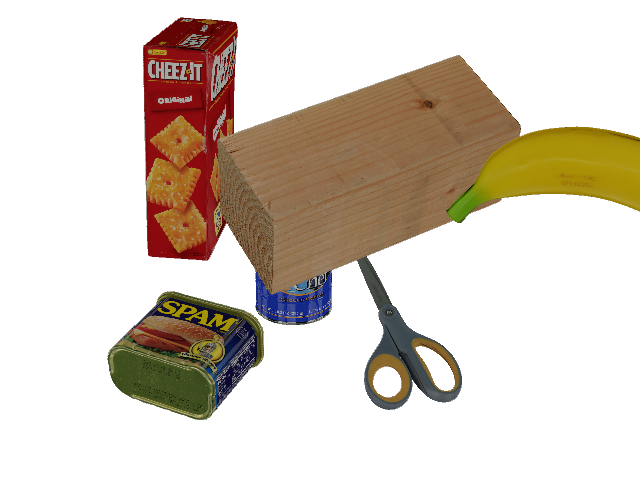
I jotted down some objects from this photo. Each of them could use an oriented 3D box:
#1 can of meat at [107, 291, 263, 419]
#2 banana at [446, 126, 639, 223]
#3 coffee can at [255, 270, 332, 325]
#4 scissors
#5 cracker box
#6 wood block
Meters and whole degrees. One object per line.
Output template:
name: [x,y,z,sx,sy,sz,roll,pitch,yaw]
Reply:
can of meat: [-0.110,0.093,0.869,0.102,0.057,0.083,14,33,20]
banana: [0.172,-0.020,0.579,0.198,0.070,0.037,16,18,14]
coffee can: [-0.035,0.024,1.389,0.103,0.140,0.103,0,25,0]
scissors: [0.053,0.085,1.009,0.096,0.016,0.202,-27,52,-20]
cracker box: [-0.129,-0.108,1.096,0.072,0.214,0.164,5,21,3]
wood block: [0.035,-0.052,0.804,0.205,0.091,0.090,-22,-33,-19]
